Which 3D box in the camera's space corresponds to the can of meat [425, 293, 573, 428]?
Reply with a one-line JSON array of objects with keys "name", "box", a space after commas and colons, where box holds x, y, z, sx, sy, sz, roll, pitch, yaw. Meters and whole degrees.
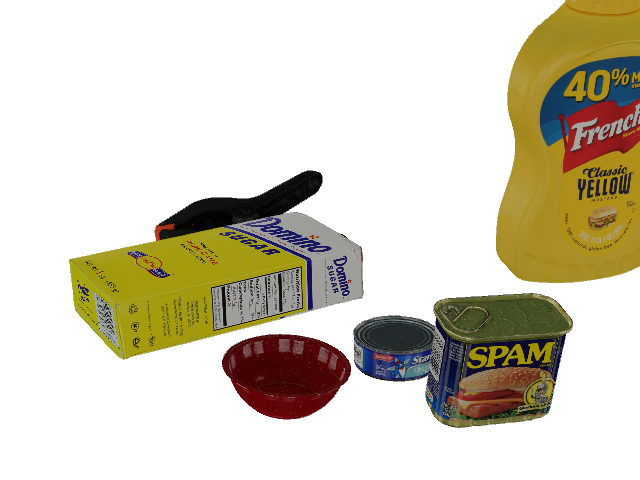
[{"name": "can of meat", "box": [0.133, 0.092, 0.816, 0.102, 0.084, 0.057, -3, 28, -14]}]

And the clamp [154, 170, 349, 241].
[{"name": "clamp", "box": [-0.062, -0.020, 0.964, 0.171, 0.039, 0.120, -2, 32, -5]}]

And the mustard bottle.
[{"name": "mustard bottle", "box": [0.153, -0.072, 0.603, 0.096, 0.192, 0.058, -7, 28, -11]}]

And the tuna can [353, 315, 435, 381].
[{"name": "tuna can", "box": [0.075, 0.106, 1.055, 0.086, 0.034, 0.086, 0, 20, 0]}]

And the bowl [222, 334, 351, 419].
[{"name": "bowl", "box": [-0.043, 0.178, 1.340, 0.162, 0.055, 0.162, 3, 22, -1]}]

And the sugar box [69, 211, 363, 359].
[{"name": "sugar box", "box": [-0.069, 0.025, 0.718, 0.176, 0.048, 0.093, -16, 25, -27]}]
